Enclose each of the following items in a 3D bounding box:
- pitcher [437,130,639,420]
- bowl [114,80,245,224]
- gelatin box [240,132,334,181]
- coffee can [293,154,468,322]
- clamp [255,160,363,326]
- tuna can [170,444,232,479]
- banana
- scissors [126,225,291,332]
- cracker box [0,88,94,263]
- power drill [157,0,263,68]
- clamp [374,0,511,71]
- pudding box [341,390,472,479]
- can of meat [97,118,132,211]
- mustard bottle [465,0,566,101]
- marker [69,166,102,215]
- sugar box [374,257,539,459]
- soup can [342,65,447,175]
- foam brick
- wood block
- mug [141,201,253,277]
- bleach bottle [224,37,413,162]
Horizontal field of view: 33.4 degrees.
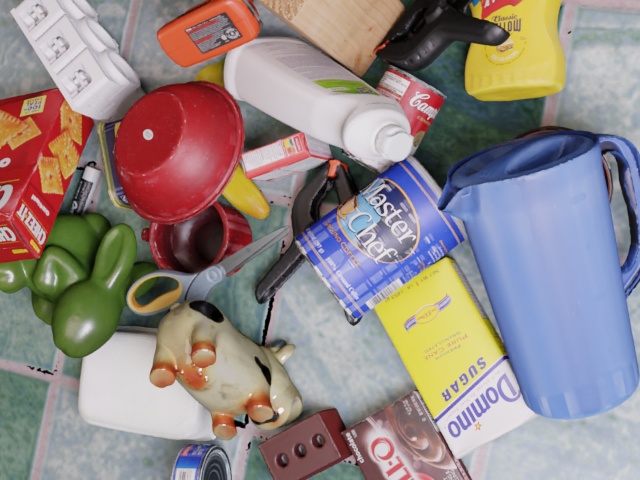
[{"bbox_3d":[0.217,0.028,0.951,0.149,0.144,0.243,-8,109,32],"label":"pitcher"},{"bbox_3d":[-0.159,-0.100,1.100,0.162,0.055,0.162,-12,67,29],"label":"bowl"},{"bbox_3d":[-0.033,-0.087,1.112,0.073,0.089,0.030,-18,86,17],"label":"gelatin box"},{"bbox_3d":[0.060,-0.002,1.036,0.140,0.102,0.103,-37,73,2],"label":"coffee can"},{"bbox_3d":[-0.007,0.001,1.120,0.120,0.039,0.171,3,83,14],"label":"clamp"},{"bbox_3d":[-0.123,0.255,1.110,0.034,0.086,0.086,-3,83,19],"label":"tuna can"},{"bbox_3d":[-0.107,-0.111,1.171,0.070,0.037,0.198,-16,79,19],"label":"banana"},{"bbox_3d":[-0.105,0.054,1.081,0.202,0.016,0.096,-15,99,22],"label":"scissors"},{"bbox_3d":[-0.363,-0.070,1.190,0.164,0.072,0.213,-7,45,20],"label":"cracker box"},{"bbox_3d":[-0.120,-0.270,1.140,0.185,0.057,0.187,-19,44,26],"label":"power drill"},{"bbox_3d":[0.129,-0.229,1.041,0.210,0.036,0.164,-18,46,57],"label":"clamp"},{"bbox_3d":[0.088,0.218,1.059,0.090,0.039,0.113,-33,74,15],"label":"pudding box"},{"bbox_3d":[-0.193,-0.094,1.191,0.084,0.057,0.102,-16,78,17],"label":"can of meat"},{"bbox_3d":[0.193,-0.238,1.058,0.096,0.058,0.191,-3,82,33],"label":"mustard bottle"},{"bbox_3d":[-0.283,-0.027,1.238,0.020,0.020,0.121,22,92,21],"label":"marker"},{"bbox_3d":[0.133,0.115,1.050,0.093,0.048,0.176,-33,73,14],"label":"sugar box"},{"bbox_3d":[0.074,-0.117,1.086,0.069,0.068,0.102,32,96,21],"label":"soup can"},{"bbox_3d":[-0.012,0.214,1.091,0.078,0.051,0.053,-32,75,15],"label":"foam brick"},{"bbox_3d":[0.002,-0.244,1.053,0.091,0.205,0.090,37,97,20],"label":"wood block"},{"bbox_3d":[-0.134,-0.001,1.145,0.117,0.081,0.093,-1,84,20],"label":"mug"},{"bbox_3d":[0.003,-0.134,1.041,0.251,0.102,0.068,41,132,50],"label":"bleach bottle"}]
